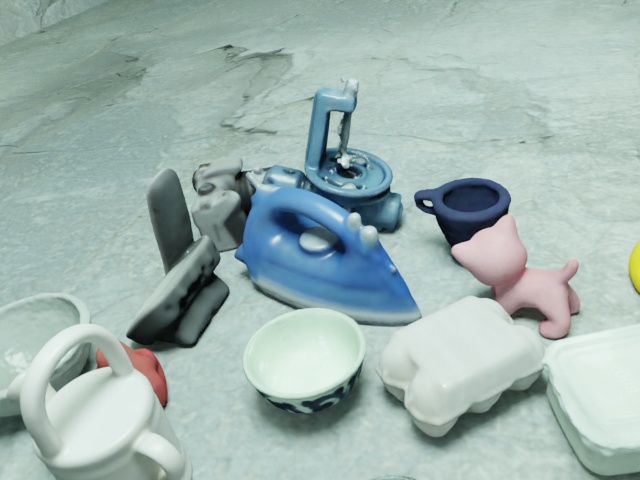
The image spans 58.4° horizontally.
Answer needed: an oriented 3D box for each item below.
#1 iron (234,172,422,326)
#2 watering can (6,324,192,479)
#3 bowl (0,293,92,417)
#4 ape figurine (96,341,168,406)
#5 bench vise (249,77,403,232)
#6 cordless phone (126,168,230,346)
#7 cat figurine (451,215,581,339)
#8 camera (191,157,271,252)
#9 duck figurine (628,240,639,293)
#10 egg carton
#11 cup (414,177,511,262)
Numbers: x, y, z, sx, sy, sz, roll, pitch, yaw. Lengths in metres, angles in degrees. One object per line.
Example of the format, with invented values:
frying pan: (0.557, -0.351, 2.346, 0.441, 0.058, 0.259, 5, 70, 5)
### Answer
iron: (0.006, 0.002, 0.686, 0.257, 0.142, 0.119, 18, 44, 36)
watering can: (-0.190, 0.154, 0.479, 0.172, 0.194, 0.101, -4, 35, 11)
bowl: (-0.330, 0.140, 0.645, 0.167, 0.075, 0.167, -8, 35, 6)
ape figurine: (-0.202, 0.139, 0.594, 0.075, 0.092, 0.078, 24, 48, 40)
bench vise: (0.000, -0.100, 0.765, 0.207, 0.220, 0.121, -11, 34, 1)
cordless phone: (-0.187, 0.021, 0.676, 0.094, 0.185, 0.147, 0, 36, 17)
cat figurine: (0.209, 0.031, 0.607, 0.127, 0.118, 0.067, 12, 41, 30)
camera: (-0.117, -0.068, 0.859, 0.137, 0.101, 0.143, -10, 34, 2)
duck figurine: (0.377, 0.017, 0.607, 0.077, 0.086, 0.104, -12, 34, -1)
egg carton: (0.134, 0.117, 0.549, 0.150, 0.069, 0.107, -23, 36, -17)
cup: (0.173, -0.018, 0.708, 0.117, 0.095, 0.092, 10, 40, 28)
